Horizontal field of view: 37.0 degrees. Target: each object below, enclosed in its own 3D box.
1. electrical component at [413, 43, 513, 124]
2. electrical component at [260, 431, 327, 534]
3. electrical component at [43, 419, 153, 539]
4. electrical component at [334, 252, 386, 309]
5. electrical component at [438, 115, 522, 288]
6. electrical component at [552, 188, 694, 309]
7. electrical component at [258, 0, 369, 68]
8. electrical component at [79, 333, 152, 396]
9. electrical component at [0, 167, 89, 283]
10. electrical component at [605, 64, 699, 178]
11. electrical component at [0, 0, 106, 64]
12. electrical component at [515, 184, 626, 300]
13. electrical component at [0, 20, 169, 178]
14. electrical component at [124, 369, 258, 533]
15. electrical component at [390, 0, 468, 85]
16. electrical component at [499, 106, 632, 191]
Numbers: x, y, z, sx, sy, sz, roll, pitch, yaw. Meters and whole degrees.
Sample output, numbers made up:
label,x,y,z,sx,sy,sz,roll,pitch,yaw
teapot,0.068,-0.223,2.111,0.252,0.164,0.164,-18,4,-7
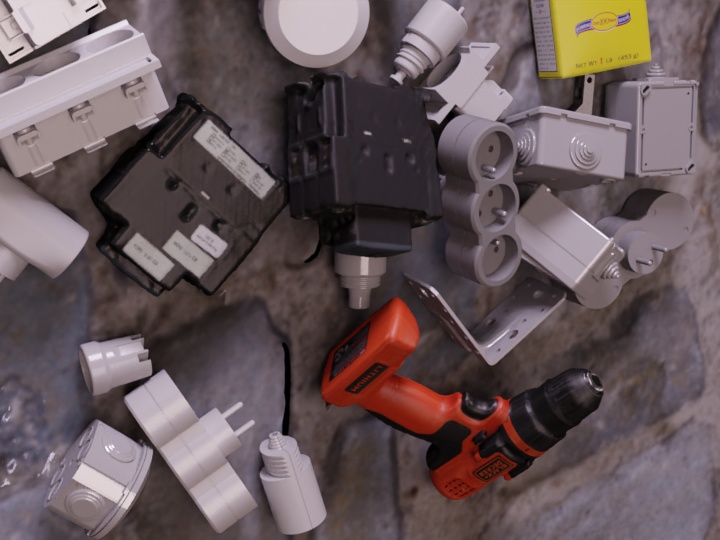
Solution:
label,x,y,z,sx,sy,sz,roll,pitch,yaw
electrical component,0.087,-0.146,0.883,0.064,0.042,0.081,41,85,-27
electrical component,-0.059,0.171,0.885,0.043,0.043,0.081,-21,107,-17
electrical component,-0.196,0.157,0.810,0.051,0.080,0.080,35,86,-18
electrical component,0.000,0.000,0.876,0.043,0.043,0.062,-4,103,-21
electrical component,0.087,-0.059,0.875,0.052,0.074,0.138,-21,118,-30
electrical component,0.242,-0.018,0.951,0.138,0.074,0.052,-38,111,-11
electrical component,-0.037,-0.196,0.814,0.080,0.051,0.080,-4,108,-14
electrical component,-0.186,0.070,0.818,0.046,0.040,0.040,-15,105,-23
electrical component,-0.251,-0.019,0.772,0.077,0.044,0.079,40,84,-23
electrical component,0.251,-0.131,0.940,0.062,0.061,0.096,-6,102,-21
electrical component,-0.238,-0.213,0.730,0.079,0.063,0.121,-34,110,-12
electrical component,0.174,-0.016,0.904,0.061,0.096,0.062,-51,155,7
electrical component,-0.203,-0.119,0.758,0.121,0.079,0.063,-28,125,-15
electrical component,-0.118,0.134,0.850,0.074,0.052,0.138,-35,111,-12
electrical component,0.052,-0.181,0.863,0.040,0.040,0.078,40,84,-23
electrical component,0.163,-0.098,0.892,0.100,0.100,0.048,7,85,-22
